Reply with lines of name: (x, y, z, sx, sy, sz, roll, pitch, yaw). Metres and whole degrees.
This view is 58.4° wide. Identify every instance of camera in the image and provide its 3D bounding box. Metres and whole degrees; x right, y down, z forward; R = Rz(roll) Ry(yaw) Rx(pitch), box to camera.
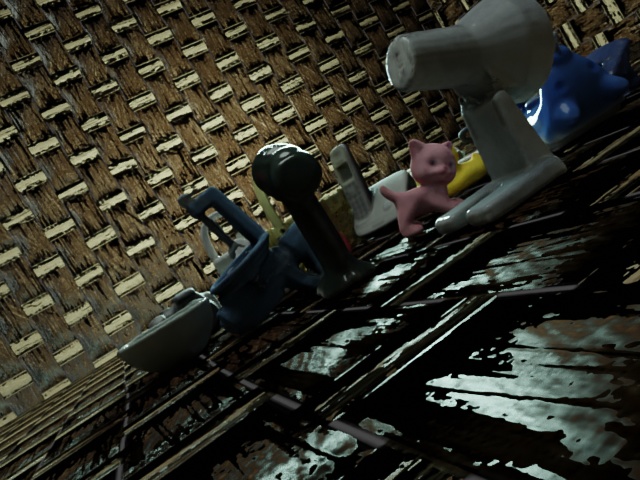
camera: (-0.249, 0.148, 1.082, 0.143, 0.101, 0.136, -32, 3, -22)

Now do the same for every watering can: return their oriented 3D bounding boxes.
watering can: (-0.140, 0.031, 1.038, 0.101, 0.194, 0.172, -33, 4, -33)

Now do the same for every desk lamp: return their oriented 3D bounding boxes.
desk lamp: (0.177, -0.147, 0.627, 0.204, 0.213, 0.117, -32, 4, -25)

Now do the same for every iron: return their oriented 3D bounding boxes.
iron: (0.325, -0.207, 0.850, 0.118, 0.141, 0.258, -31, 3, -5)

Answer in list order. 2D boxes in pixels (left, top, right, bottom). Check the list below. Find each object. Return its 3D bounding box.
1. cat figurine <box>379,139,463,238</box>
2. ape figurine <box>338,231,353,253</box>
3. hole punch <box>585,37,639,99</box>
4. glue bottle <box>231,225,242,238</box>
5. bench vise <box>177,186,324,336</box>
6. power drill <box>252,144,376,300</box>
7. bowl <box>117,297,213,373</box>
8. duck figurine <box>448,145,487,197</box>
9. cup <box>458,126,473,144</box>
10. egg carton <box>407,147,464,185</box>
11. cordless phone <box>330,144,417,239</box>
cat figurine: (0.145, -0.082, 0.805, 0.127, 0.118, 0.067, -31, 3, 7)
ape figurine: (0.009, 0.004, 0.992, 0.076, 0.092, 0.077, -32, 3, -17)
hole punch: (0.456, -0.261, 0.928, 0.101, 0.091, 0.108, -32, 3, -26)
glue bottle: (-0.141, 0.033, 1.221, 0.078, 0.173, 0.037, -33, 4, -26)
bench vise: (-0.101, 0.003, 0.852, 0.208, 0.220, 0.121, -33, 4, -39)
power drill: (-0.019, -0.032, 0.733, 0.076, 0.208, 0.229, -31, 3, -9)
bowl: (-0.235, 0.164, 0.923, 0.167, 0.075, 0.167, -31, 3, 2)
duck figurine: (0.238, -0.132, 1.019, 0.104, 0.086, 0.077, -31, 3, -3)
cup: (0.323, -0.190, 1.047, 0.117, 0.095, 0.092, -30, 3, 13)
egg carton: (0.277, -0.168, 1.392, 0.150, 0.069, 0.107, -32, 3, -10)
cordless phone: (0.094, -0.106, 1.061, 0.147, 0.185, 0.094, -28, 5, 45)
